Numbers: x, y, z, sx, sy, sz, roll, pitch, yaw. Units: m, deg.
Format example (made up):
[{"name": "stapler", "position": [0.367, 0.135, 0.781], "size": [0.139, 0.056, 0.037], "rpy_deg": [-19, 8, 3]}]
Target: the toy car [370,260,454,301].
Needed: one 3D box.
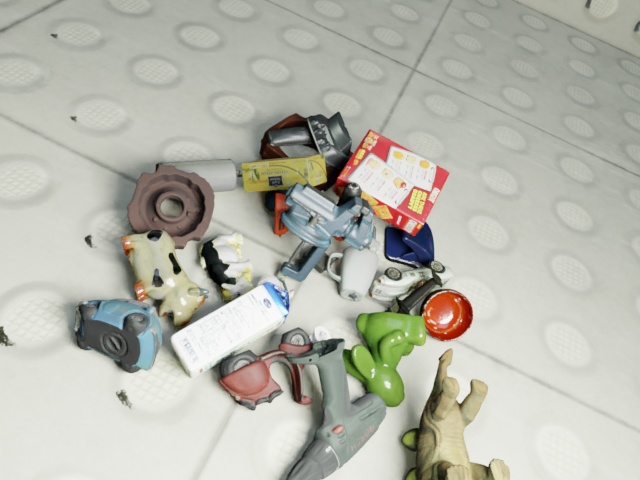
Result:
[{"name": "toy car", "position": [0.204, 0.093, 1.191], "size": [0.202, 0.073, 0.056], "rpy_deg": [-8, 54, -25]}]

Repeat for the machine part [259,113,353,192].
[{"name": "machine part", "position": [-0.035, -0.215, 1.357], "size": [0.201, 0.087, 0.201], "rpy_deg": [37, 47, 12]}]

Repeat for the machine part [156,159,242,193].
[{"name": "machine part", "position": [-0.279, -0.141, 1.212], "size": [0.243, 0.079, 0.079], "rpy_deg": [-8, 55, -26]}]

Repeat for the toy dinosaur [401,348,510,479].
[{"name": "toy dinosaur", "position": [0.207, 0.388, 0.859], "size": [0.105, 0.198, 0.471], "rpy_deg": [16, 48, -8]}]

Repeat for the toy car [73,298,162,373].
[{"name": "toy car", "position": [-0.339, 0.152, 0.937], "size": [0.162, 0.109, 0.103], "rpy_deg": [18, 23, 10]}]

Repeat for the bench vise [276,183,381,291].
[{"name": "bench vise", "position": [-0.002, 0.001, 1.106], "size": [0.223, 0.240, 0.129], "rpy_deg": [28, 19, -20]}]

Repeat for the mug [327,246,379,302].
[{"name": "mug", "position": [0.068, 0.072, 1.158], "size": [0.109, 0.080, 0.107], "rpy_deg": [18, 54, -7]}]

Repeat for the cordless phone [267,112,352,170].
[{"name": "cordless phone", "position": [-0.026, -0.229, 1.276], "size": [0.184, 0.088, 0.147], "rpy_deg": [-9, 55, -13]}]

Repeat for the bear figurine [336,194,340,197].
[{"name": "bear figurine", "position": [0.147, -0.111, 1.315], "size": [0.196, 0.120, 0.132], "rpy_deg": [-3, 57, -20]}]

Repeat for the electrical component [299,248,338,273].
[{"name": "electrical component", "position": [-0.003, 0.044, 1.193], "size": [0.063, 0.021, 0.094], "rpy_deg": [41, 48, 16]}]

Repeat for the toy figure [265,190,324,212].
[{"name": "toy figure", "position": [-0.051, -0.090, 1.264], "size": [0.154, 0.064, 0.058], "rpy_deg": [3, 11, -23]}]

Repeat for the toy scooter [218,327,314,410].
[{"name": "toy scooter", "position": [-0.082, 0.247, 0.958], "size": [0.184, 0.075, 0.135], "rpy_deg": [-20, 83, -22]}]

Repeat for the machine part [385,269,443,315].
[{"name": "machine part", "position": [0.196, 0.120, 1.123], "size": [0.139, 0.084, 0.039], "rpy_deg": [-40, 92, 2]}]

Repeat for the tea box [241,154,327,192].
[{"name": "tea box", "position": [-0.081, -0.152, 1.219], "size": [0.170, 0.068, 0.098], "rpy_deg": [-2, 12, 26]}]

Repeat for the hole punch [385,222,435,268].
[{"name": "hole punch", "position": [0.223, -0.002, 1.272], "size": [0.116, 0.092, 0.142], "rpy_deg": [17, 44, -11]}]

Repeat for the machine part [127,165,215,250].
[{"name": "machine part", "position": [-0.306, -0.066, 1.111], "size": [0.179, 0.056, 0.179], "rpy_deg": [3, 78, -16]}]

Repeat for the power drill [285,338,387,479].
[{"name": "power drill", "position": [0.010, 0.282, 0.911], "size": [0.232, 0.086, 0.207], "rpy_deg": [-18, 87, -39]}]

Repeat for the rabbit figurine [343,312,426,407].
[{"name": "rabbit figurine", "position": [0.122, 0.226, 1.025], "size": [0.159, 0.121, 0.170], "rpy_deg": [15, 62, -17]}]

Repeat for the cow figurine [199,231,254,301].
[{"name": "cow figurine", "position": [-0.185, 0.065, 1.078], "size": [0.098, 0.068, 0.167], "rpy_deg": [-10, 52, -20]}]

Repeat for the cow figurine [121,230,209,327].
[{"name": "cow figurine", "position": [-0.290, 0.072, 1.017], "size": [0.127, 0.085, 0.195], "rpy_deg": [-18, 76, -18]}]
